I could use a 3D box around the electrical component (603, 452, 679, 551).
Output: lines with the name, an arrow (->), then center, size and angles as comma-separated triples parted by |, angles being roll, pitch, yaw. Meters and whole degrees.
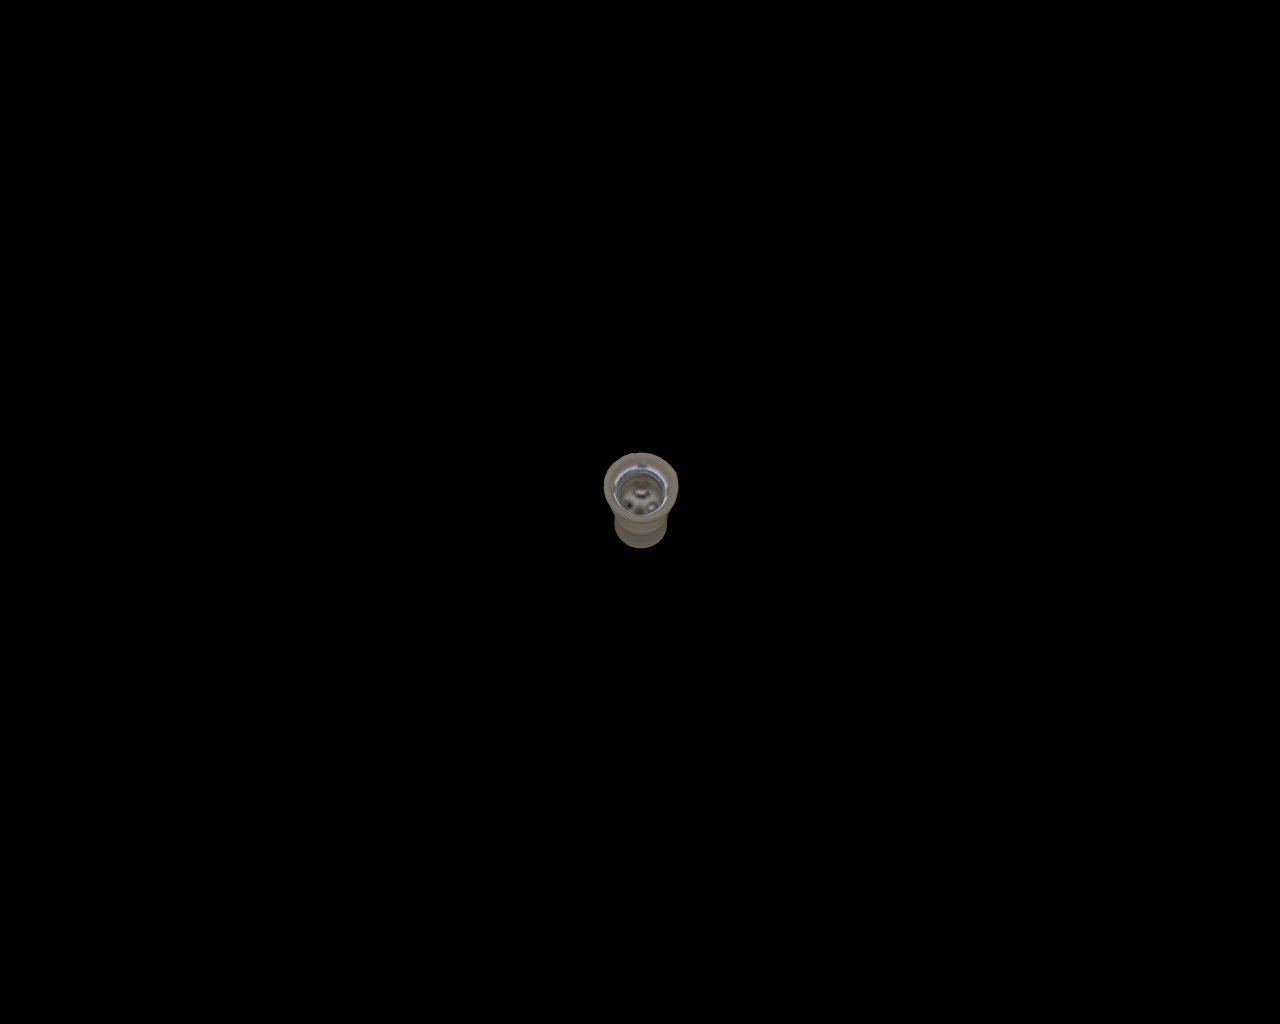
electrical component -> 0.001, -0.003, 0.650 | 0.044, 0.044, 0.065 | 0, -24, 0
